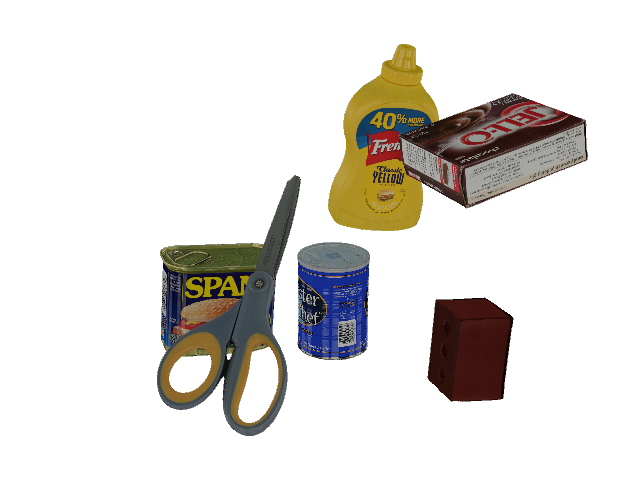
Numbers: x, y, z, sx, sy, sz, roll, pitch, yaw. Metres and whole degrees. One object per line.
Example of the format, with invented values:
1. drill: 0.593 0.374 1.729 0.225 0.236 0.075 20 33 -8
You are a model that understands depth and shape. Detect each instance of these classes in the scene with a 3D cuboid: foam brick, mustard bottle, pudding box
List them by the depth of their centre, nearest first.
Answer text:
1. pudding box: 0.130 -0.070 0.806 0.113 0.039 0.090 -23 28 -18
2. foam brick: 0.129 0.094 0.927 0.051 0.078 0.053 -2 17 -19
3. mustard bottle: 0.069 -0.105 1.083 0.096 0.192 0.058 3 27 -14

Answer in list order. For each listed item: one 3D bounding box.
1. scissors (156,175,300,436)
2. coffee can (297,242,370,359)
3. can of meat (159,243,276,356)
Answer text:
1. scissors: -0.061 0.040 0.737 0.096 0.201 0.016 -4 -33 4
2. coffee can: 0.018 0.085 1.521 0.103 0.140 0.103 0 20 0
3. can of meat: -0.089 0.052 0.933 0.102 0.084 0.057 -2 19 -18
